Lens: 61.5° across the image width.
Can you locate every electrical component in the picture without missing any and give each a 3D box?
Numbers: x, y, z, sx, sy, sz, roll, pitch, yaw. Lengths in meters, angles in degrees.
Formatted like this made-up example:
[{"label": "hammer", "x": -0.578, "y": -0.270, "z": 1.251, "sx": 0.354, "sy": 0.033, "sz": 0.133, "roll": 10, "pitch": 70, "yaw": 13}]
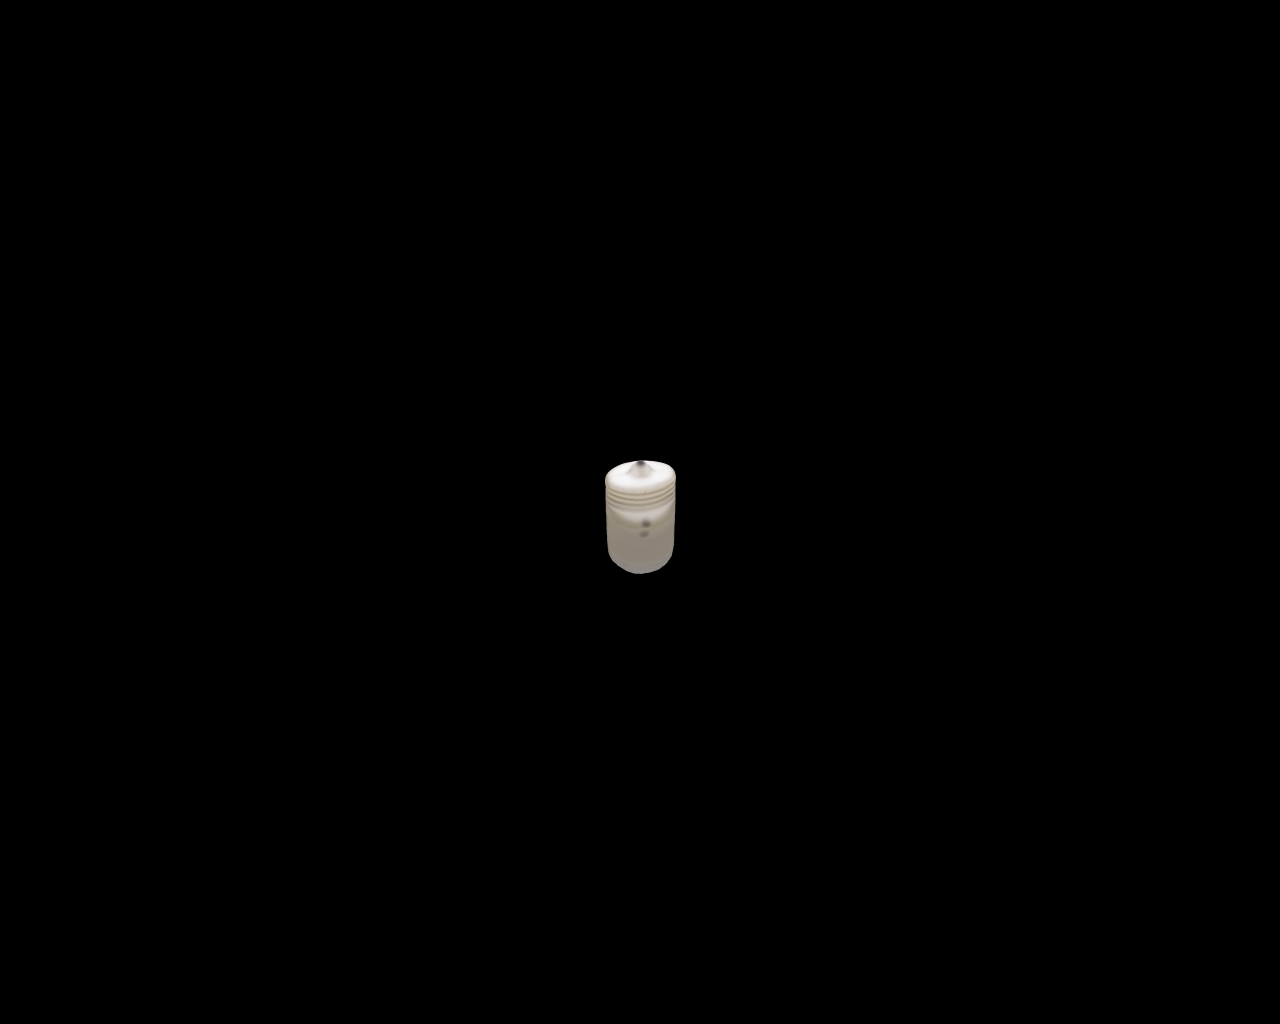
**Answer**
[{"label": "electrical component", "x": 0.001, "y": -0.003, "z": 0.650, "sx": 0.043, "sy": 0.043, "sz": 0.080, "roll": 0, "pitch": -43, "yaw": 0}]
